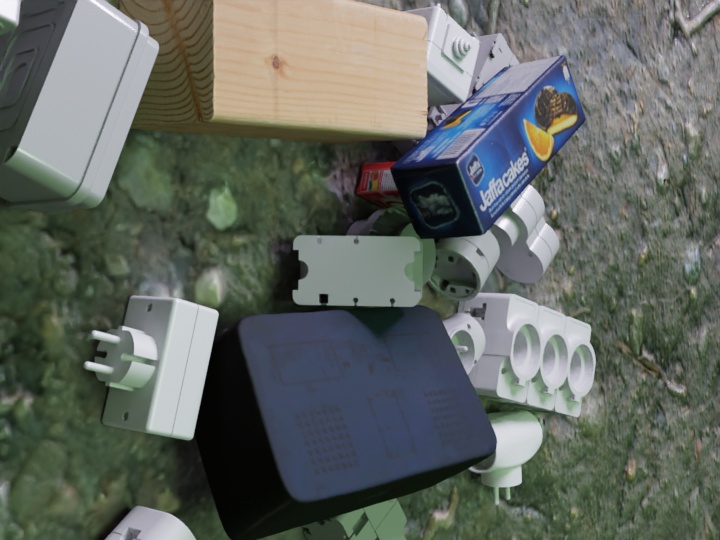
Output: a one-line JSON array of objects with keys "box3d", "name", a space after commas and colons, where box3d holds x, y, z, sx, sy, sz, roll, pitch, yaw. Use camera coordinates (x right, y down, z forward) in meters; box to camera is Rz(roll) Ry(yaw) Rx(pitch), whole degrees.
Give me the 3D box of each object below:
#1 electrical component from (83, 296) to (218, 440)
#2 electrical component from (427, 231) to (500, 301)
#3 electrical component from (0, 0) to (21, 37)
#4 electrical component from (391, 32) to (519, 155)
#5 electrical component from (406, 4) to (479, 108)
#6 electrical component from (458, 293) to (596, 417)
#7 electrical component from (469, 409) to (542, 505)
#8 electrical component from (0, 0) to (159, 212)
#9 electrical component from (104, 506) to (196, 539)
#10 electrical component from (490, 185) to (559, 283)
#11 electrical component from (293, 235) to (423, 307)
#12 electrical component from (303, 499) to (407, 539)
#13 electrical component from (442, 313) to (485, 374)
[{"box3d": [-0.137, 0.056, 0.662, 0.076, 0.047, 0.083, 22, 75, -48], "name": "electrical component"}, {"box3d": [0.088, -0.009, 0.918, 0.047, 0.055, 0.055, -50, 127, -41], "name": "electrical component"}, {"box3d": [-0.222, -0.140, 0.519, 0.100, 0.100, 0.048, 20, 63, -48], "name": "electrical component"}, {"box3d": [0.084, -0.140, 0.902, 0.078, 0.063, 0.121, 48, 56, -38], "name": "electrical component"}, {"box3d": [0.044, -0.159, 0.829, 0.062, 0.096, 0.061, 29, 70, -46], "name": "electrical component"}, {"box3d": [0.153, 0.080, 0.991, 0.150, 0.062, 0.089, 20, 76, -48], "name": "electrical component"}, {"box3d": [0.127, 0.172, 0.977, 0.077, 0.044, 0.079, -7, 97, -49], "name": "electrical component"}, {"box3d": [-0.169, -0.092, 0.597, 0.057, 0.078, 0.113, 32, 67, -42], "name": "electrical component"}, {"box3d": [-0.126, 0.204, 0.674, 0.059, 0.054, 0.095, -48, 126, -37], "name": "electrical component"}, {"box3d": [0.127, -0.040, 0.964, 0.073, 0.052, 0.138, -53, 128, -34], "name": "electrical component"}, {"box3d": [0.000, 0.000, 0.783, 0.056, 0.089, 0.050, -13, 104, -84], "name": "electrical component"}, {"box3d": [-0.002, 0.199, 0.822, 0.055, 0.050, 0.089, -47, 124, -38], "name": "electrical component"}, {"box3d": [0.070, 0.086, 0.907, 0.077, 0.044, 0.079, -25, 110, -46], "name": "electrical component"}]
